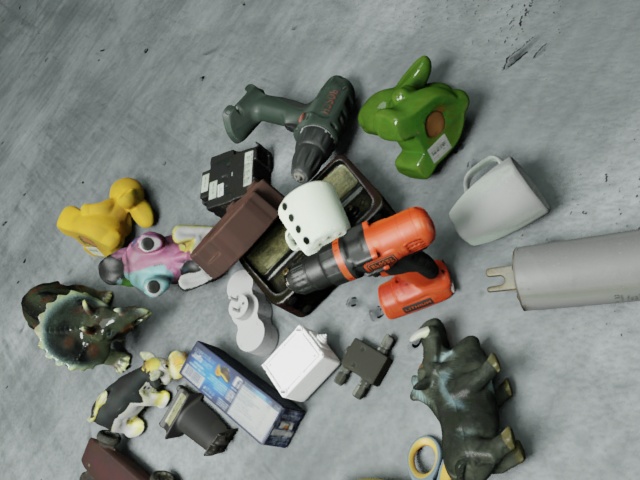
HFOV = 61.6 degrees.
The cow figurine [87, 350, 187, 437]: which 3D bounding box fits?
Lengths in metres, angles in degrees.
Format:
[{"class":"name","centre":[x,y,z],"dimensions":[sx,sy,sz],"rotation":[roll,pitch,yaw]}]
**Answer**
[{"class":"cow figurine","centre":[-0.292,0.235,0.865],"dimensions":[0.167,0.098,0.068],"rotation":[-49,45,4]}]

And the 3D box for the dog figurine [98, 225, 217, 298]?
[{"class":"dog figurine","centre":[-0.283,0.038,0.951],"dimensions":[0.219,0.191,0.108],"rotation":[-7,95,59]}]

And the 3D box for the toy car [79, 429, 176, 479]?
[{"class":"toy car","centre":[-0.299,0.371,0.833],"dimensions":[0.202,0.053,0.089],"rotation":[18,89,34]}]

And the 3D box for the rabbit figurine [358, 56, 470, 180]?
[{"class":"rabbit figurine","centre":[0.124,-0.193,0.795],"dimensions":[0.159,0.121,0.170],"rotation":[-51,37,-3]}]

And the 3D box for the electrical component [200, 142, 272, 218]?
[{"class":"electrical component","centre":[-0.152,-0.101,0.961],"dimensions":[0.134,0.058,0.115],"rotation":[-13,59,27]}]

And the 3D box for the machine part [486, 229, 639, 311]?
[{"class":"machine part","centre":[0.306,0.033,0.589],"dimensions":[0.243,0.079,0.079],"rotation":[-9,63,28]}]

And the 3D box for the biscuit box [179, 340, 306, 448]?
[{"class":"biscuit box","centre":[-0.118,0.220,0.782],"dimensions":[0.203,0.062,0.059],"rotation":[25,83,39]}]

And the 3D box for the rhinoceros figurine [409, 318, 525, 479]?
[{"class":"rhinoceros figurine","centre":[0.160,0.176,0.613],"dimensions":[0.112,0.073,0.190],"rotation":[-24,48,18]}]

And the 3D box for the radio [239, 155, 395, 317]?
[{"class":"radio","centre":[-0.002,-0.002,0.806],"dimensions":[0.229,0.073,0.131],"rotation":[-45,52,7]}]

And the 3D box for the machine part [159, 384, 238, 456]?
[{"class":"machine part","centre":[-0.189,0.279,0.817],"dimensions":[0.139,0.039,0.084],"rotation":[16,69,39]}]

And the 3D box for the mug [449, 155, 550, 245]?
[{"class":"mug","centre":[0.217,-0.051,0.686],"dimensions":[0.107,0.080,0.110],"rotation":[-38,57,23]}]

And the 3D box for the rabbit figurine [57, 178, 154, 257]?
[{"class":"rabbit figurine","centre":[-0.412,-0.061,1.076],"dimensions":[0.162,0.121,0.173],"rotation":[-6,46,38]}]

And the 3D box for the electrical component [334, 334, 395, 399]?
[{"class":"electrical component","centre":[0.060,0.162,0.721],"dimensions":[0.063,0.021,0.094],"rotation":[28,85,39]}]

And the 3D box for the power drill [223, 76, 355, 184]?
[{"class":"power drill","centre":[-0.056,-0.190,0.881],"dimensions":[0.208,0.085,0.232],"rotation":[10,53,32]}]

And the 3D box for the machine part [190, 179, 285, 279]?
[{"class":"machine part","centre":[-0.127,-0.019,0.823],"dimensions":[0.179,0.056,0.179],"rotation":[-44,13,13]}]

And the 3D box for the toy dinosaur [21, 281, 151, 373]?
[{"class":"toy dinosaur","centre":[-0.456,0.131,0.961],"dimensions":[0.405,0.192,0.131],"rotation":[14,74,35]}]
